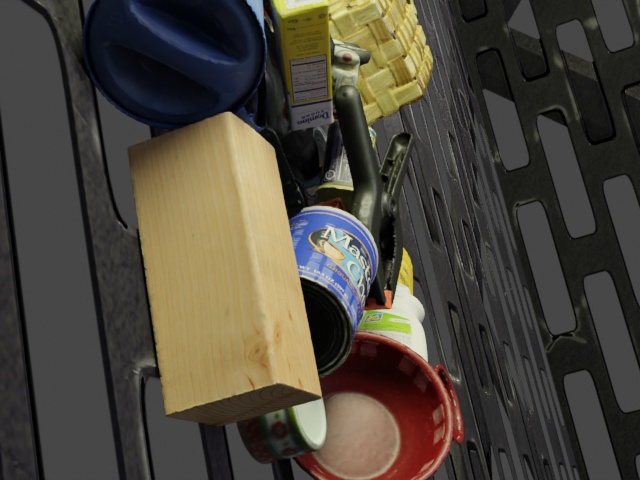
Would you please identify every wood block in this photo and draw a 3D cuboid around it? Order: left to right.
[{"bbox_3d":[-0.071,0.024,0.792,0.090,0.091,0.206,35,40,-65],"label":"wood block"}]

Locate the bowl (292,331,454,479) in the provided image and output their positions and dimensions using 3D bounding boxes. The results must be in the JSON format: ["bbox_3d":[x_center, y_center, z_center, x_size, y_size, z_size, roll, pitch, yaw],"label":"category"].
[{"bbox_3d":[0.035,0.164,0.955,0.055,0.162,0.162,107,-19,-54],"label":"bowl"}]

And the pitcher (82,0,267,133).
[{"bbox_3d":[-0.101,-0.196,0.863,0.243,0.145,0.149,-90,-168,-53],"label":"pitcher"}]

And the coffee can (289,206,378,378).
[{"bbox_3d":[-0.009,0.044,0.940,0.140,0.103,0.103,-65,136,-62],"label":"coffee can"}]

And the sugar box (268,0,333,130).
[{"bbox_3d":[-0.017,-0.176,0.894,0.176,0.048,0.093,79,0,-67],"label":"sugar box"}]

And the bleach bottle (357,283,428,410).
[{"bbox_3d":[0.075,0.122,1.125,0.250,0.102,0.068,-68,164,-59],"label":"bleach bottle"}]

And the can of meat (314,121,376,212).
[{"bbox_3d":[0.027,-0.066,1.134,0.102,0.057,0.084,96,2,-64],"label":"can of meat"}]

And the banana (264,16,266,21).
[{"bbox_3d":[-0.083,-0.325,1.217,0.069,0.037,0.198,81,4,-54],"label":"banana"}]

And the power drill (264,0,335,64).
[{"bbox_3d":[-0.052,-0.257,1.062,0.184,0.057,0.188,65,-9,-17],"label":"power drill"}]

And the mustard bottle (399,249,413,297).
[{"bbox_3d":[0.082,0.084,1.291,0.191,0.058,0.096,-87,153,-49],"label":"mustard bottle"}]

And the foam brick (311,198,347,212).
[{"bbox_3d":[-0.007,0.001,1.049,0.053,0.078,0.051,-76,143,-60],"label":"foam brick"}]

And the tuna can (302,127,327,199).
[{"bbox_3d":[-0.008,-0.092,1.219,0.086,0.034,0.086,-17,90,-74],"label":"tuna can"}]

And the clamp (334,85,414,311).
[{"bbox_3d":[0.060,-0.035,1.054,0.164,0.036,0.210,10,76,-63],"label":"clamp"}]

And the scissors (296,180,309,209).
[{"bbox_3d":[0.003,0.006,1.186,0.096,0.016,0.202,25,50,-67],"label":"scissors"}]

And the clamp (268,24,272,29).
[{"bbox_3d":[-0.038,-0.205,1.218,0.171,0.039,0.120,-87,171,-62],"label":"clamp"}]

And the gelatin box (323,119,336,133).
[{"bbox_3d":[0.002,-0.159,1.272,0.089,0.030,0.073,96,-8,-51],"label":"gelatin box"}]

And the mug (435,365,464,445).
[{"bbox_3d":[0.114,0.194,1.241,0.117,0.082,0.093,-70,140,-64],"label":"mug"}]

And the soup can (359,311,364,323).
[{"bbox_3d":[0.021,0.040,1.093,0.068,0.069,0.102,65,27,-25],"label":"soup can"}]
